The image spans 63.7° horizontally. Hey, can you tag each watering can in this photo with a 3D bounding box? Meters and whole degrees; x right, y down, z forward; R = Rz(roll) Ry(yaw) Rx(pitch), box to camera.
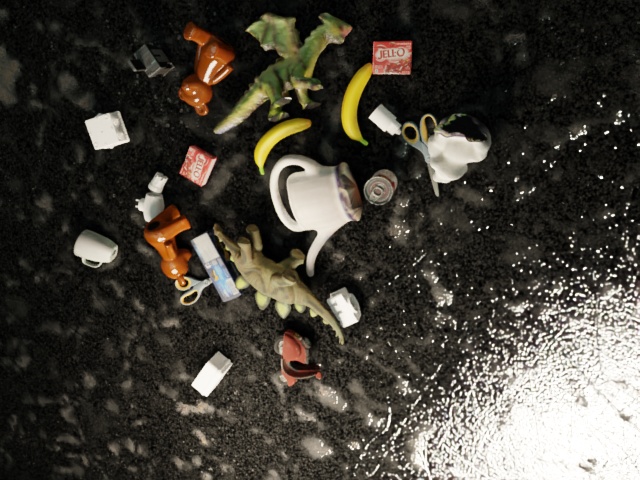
[{"bbox_3d":[0.004,-0.066,1.316,0.223,0.106,0.342,-11,116,19],"label":"watering can"}]

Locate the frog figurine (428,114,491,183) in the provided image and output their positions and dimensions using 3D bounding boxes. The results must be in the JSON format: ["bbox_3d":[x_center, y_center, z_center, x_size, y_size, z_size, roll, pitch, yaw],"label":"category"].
[{"bbox_3d":[0.319,-0.207,1.196,0.137,0.126,0.155,2,143,5],"label":"frog figurine"}]

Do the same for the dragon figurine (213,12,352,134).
[{"bbox_3d":[-0.112,-0.427,1.256,0.408,0.122,0.244,-14,85,17],"label":"dragon figurine"}]
